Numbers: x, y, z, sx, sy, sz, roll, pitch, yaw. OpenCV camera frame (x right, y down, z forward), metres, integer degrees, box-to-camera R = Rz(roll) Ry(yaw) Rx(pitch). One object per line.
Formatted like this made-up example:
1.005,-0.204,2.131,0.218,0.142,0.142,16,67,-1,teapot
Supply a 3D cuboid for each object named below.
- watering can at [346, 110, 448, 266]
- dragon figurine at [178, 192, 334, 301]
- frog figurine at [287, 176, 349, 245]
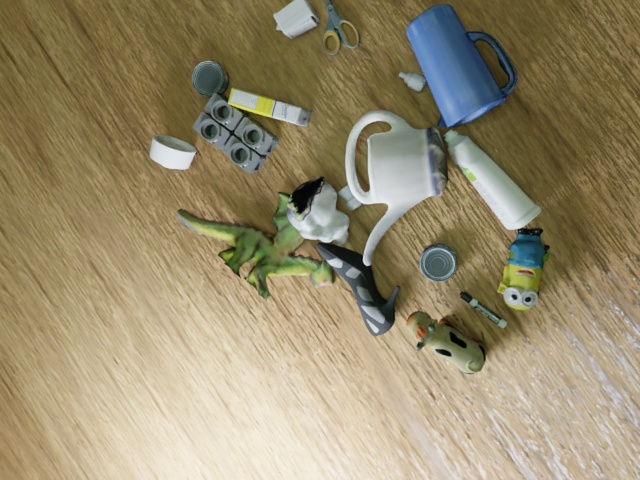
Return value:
0.174,-0.122,1.152,0.224,0.104,0.347,-5,92,14,watering can
-0.136,-0.011,1.266,0.411,0.121,0.243,43,87,4,dragon figurine
0.004,-0.061,1.211,0.122,0.157,0.140,-5,57,38,frog figurine
